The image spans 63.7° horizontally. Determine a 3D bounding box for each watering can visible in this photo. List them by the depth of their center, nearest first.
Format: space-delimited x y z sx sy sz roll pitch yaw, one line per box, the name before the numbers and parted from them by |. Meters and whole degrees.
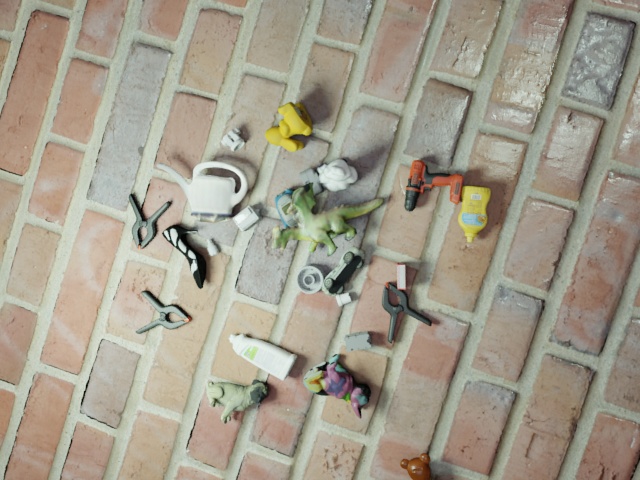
watering can | -0.431 -0.178 1.878 0.348 0.104 0.224 5 92 7

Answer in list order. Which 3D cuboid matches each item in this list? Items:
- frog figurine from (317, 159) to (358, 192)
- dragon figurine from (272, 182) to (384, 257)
frog figurine | 0.067 -0.221 1.778 0.137 0.161 0.121 1 104 -15
dragon figurine | 0.005 -0.089 1.771 0.411 0.123 0.239 -41 113 -5
